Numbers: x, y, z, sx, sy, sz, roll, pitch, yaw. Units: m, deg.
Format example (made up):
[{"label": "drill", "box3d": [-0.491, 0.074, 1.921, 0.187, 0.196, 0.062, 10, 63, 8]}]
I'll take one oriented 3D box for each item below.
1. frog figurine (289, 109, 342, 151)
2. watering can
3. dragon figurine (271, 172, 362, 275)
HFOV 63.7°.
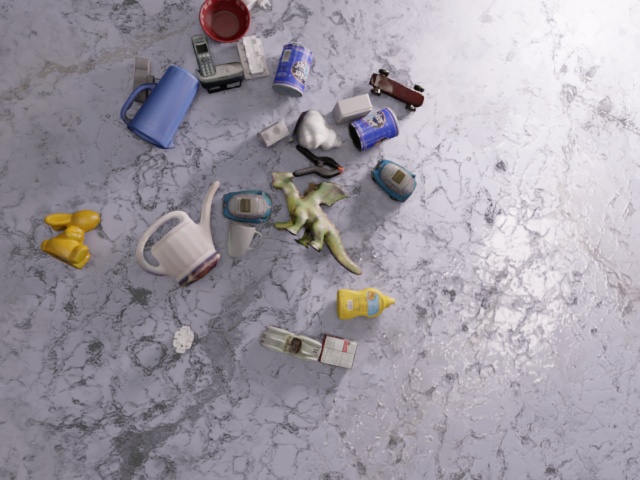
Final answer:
[{"label": "frog figurine", "box3d": [-0.003, -0.343, 1.657, 0.159, 0.141, 0.120, 22, -43, -2]}, {"label": "watering can", "box3d": [-0.393, -0.004, 1.588, 0.349, 0.223, 0.104, -40, 6, -7]}, {"label": "dragon figurine", "box3d": [0.005, -0.083, 1.650, 0.410, 0.246, 0.121, 31, -16, 0]}]
